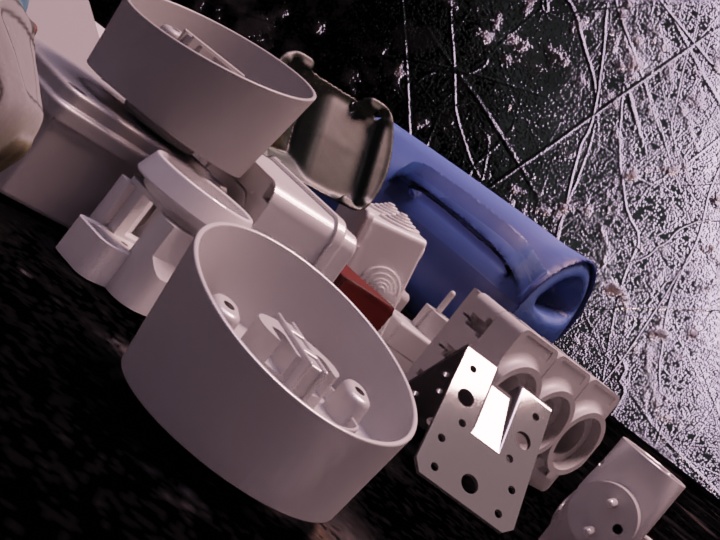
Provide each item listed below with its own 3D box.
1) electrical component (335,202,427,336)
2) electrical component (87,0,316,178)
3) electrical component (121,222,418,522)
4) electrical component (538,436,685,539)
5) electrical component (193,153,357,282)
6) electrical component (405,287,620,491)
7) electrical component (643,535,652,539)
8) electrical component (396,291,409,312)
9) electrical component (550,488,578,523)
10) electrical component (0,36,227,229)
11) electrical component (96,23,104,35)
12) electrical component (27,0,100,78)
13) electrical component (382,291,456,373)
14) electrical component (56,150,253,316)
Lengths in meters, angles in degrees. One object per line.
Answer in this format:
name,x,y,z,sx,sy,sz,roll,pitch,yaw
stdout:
electrical component,0.000,0.000,0.746,0.048,0.099,0.099,24,8,-15
electrical component,-0.076,-0.091,0.511,0.099,0.064,0.099,38,4,-3
electrical component,-0.029,0.035,0.364,0.099,0.064,0.099,38,4,-3
electrical component,0.135,0.133,0.587,0.043,0.077,0.079,40,5,22
electrical component,-0.060,-0.018,0.567,0.057,0.078,0.113,32,7,-34
electrical component,0.108,0.089,0.748,0.150,0.089,0.062,34,6,-46
electrical component,0.166,0.180,0.616,0.046,0.040,0.040,42,3,-18
electrical component,-0.008,0.012,0.855,0.056,0.050,0.089,34,6,-40
electrical component,0.150,0.161,0.653,0.062,0.048,0.048,48,6,7
electrical component,-0.136,-0.060,0.521,0.109,0.056,0.109,34,6,-47
electrical component,-0.236,-0.174,0.860,0.105,0.060,0.186,36,5,-22
electrical component,-0.200,-0.137,0.597,0.109,0.056,0.108,32,29,-52
electrical component,0.052,0.050,0.784,0.083,0.075,0.047,36,5,-26
electrical component,-0.084,-0.014,0.470,0.058,0.057,0.078,41,5,35
